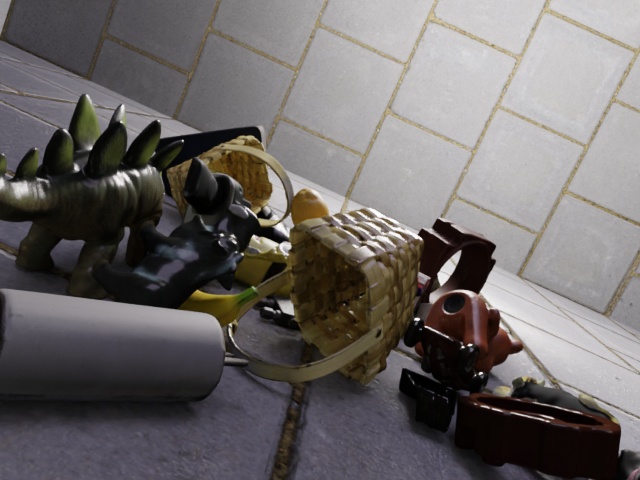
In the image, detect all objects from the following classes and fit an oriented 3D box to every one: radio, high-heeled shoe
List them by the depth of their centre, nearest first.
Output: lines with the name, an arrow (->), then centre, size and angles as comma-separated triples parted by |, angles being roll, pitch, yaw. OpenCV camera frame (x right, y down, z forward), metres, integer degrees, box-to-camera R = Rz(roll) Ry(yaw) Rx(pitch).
high-heeled shoe -> -0.102, -0.039, 1.134 | 0.145, 0.086, 0.249 | 17, 21, -4
radio -> -0.228, -0.168, 1.158 | 0.230, 0.131, 0.073 | -7, 12, 4

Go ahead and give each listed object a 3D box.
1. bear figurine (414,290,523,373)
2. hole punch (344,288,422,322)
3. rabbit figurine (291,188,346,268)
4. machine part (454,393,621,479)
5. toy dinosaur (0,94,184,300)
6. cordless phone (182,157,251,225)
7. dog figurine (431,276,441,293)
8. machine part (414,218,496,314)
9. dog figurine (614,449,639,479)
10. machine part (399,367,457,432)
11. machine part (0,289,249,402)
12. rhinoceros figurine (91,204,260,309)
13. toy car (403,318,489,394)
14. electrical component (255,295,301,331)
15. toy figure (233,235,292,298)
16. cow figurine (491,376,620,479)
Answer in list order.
bear figurine -> 0.253, 0.174, 0.890 | 0.120, 0.132, 0.195 | -8, -45, 35
hole punch -> 0.100, 0.097, 0.929 | 0.142, 0.092, 0.116 | 16, 9, -21
rabbit figurine -> -0.002, -0.003, 0.928 | 0.122, 0.173, 0.162 | -16, -19, 5
machine part -> 0.239, 0.214, 0.595 | 0.179, 0.056, 0.179 | 7, -7, 1
toy dinosaur -> -0.240, -0.047, 0.566 | 0.105, 0.198, 0.471 | 21, 9, -3
cordless phone -> -0.150, -0.023, 0.681 | 0.089, 0.146, 0.184 | 15, -7, 0
dog figurine -> 0.175, 0.077, 1.240 | 0.173, 0.121, 0.190 | 11, -26, 37
machine part -> 0.265, 0.067, 1.126 | 0.201, 0.201, 0.087 | 15, 16, -44
dog figurine -> 0.375, 0.291, 0.538 | 0.219, 0.108, 0.192 | 19, 12, -45
machine part -> 0.133, 0.190, 0.653 | 0.084, 0.039, 0.139 | 31, 2, 9
machine part -> -0.163, 0.085, 0.413 | 0.243, 0.079, 0.079 | 14, 15, -40
rhinoceros figurine -> -0.139, 0.021, 0.559 | 0.112, 0.073, 0.190 | 10, 36, 32
toy car -> 0.165, 0.160, 0.699 | 0.089, 0.053, 0.202 | 27, -13, 30
electrical component -> -0.045, 0.102, 0.746 | 0.094, 0.021, 0.063 | 20, 11, -27
toy figure -> -0.109, 0.029, 0.811 | 0.180, 0.089, 0.082 | 16, 25, 2
cow figurine -> 0.303, 0.226, 0.710 | 0.068, 0.098, 0.168 | 10, 17, -34
